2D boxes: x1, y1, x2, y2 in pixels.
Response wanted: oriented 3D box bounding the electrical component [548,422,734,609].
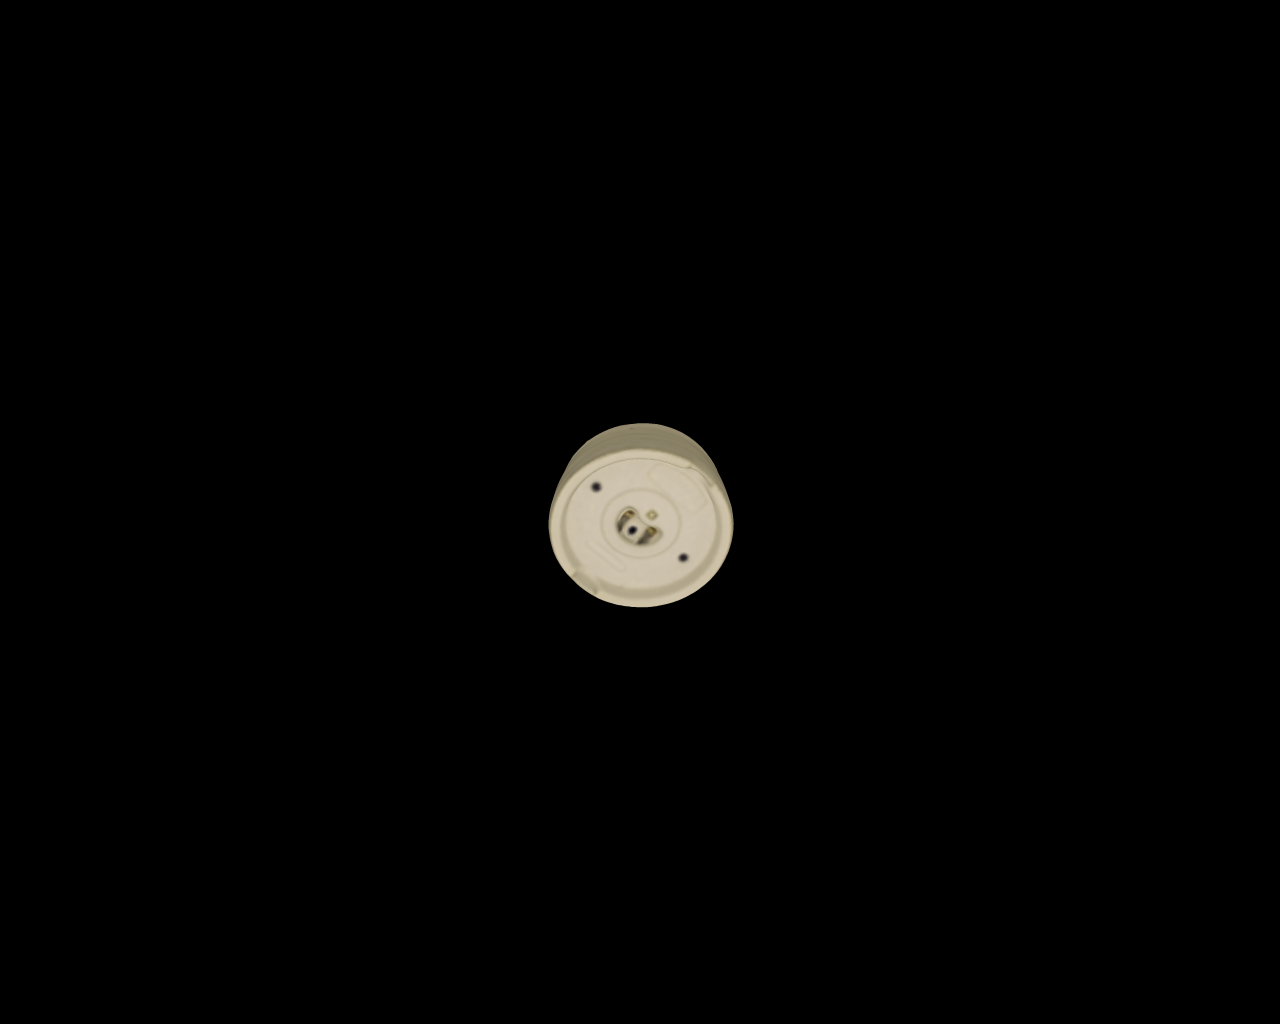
[{"bbox_3d":[0.001,-0.003,0.650,0.108,0.108,0.060,0,29,0],"label":"electrical component"}]
